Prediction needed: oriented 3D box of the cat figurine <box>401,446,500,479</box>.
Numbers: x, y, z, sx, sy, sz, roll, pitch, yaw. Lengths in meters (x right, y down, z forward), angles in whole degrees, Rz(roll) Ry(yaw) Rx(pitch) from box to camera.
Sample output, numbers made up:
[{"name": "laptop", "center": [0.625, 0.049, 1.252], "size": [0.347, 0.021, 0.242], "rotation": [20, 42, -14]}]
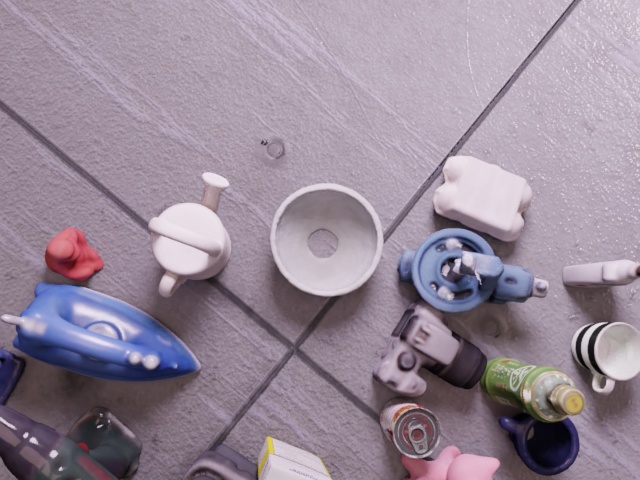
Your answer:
[{"name": "cat figurine", "center": [0.188, 0.340, 0.819], "size": [0.128, 0.117, 0.067], "rotation": [-5, 84, -6]}]

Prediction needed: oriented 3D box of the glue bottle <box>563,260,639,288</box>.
[{"name": "glue bottle", "center": [0.436, 0.049, 0.849], "size": [0.078, 0.173, 0.037], "rotation": [-1, 83, -5]}]

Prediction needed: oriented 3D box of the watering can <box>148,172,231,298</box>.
[{"name": "watering can", "center": [-0.178, -0.007, 0.783], "size": [0.101, 0.194, 0.173], "rotation": [2, 83, -5]}]

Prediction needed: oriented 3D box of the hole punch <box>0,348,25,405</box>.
[{"name": "hole punch", "center": [-0.484, 0.193, 0.781], "size": [0.101, 0.091, 0.109], "rotation": [27, 82, -2]}]

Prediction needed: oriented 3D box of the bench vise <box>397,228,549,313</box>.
[{"name": "bench vise", "center": [0.229, 0.037, 0.806], "size": [0.207, 0.219, 0.121], "rotation": [-6, 84, -6]}]

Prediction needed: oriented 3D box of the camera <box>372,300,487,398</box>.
[{"name": "camera", "center": [0.169, 0.177, 0.844], "size": [0.137, 0.100, 0.143], "rotation": [32, 81, -1]}]

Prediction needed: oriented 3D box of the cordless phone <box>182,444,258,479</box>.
[{"name": "cordless phone", "center": [-0.117, 0.352, 0.753], "size": [0.147, 0.185, 0.094], "rotation": [28, 82, -2]}]

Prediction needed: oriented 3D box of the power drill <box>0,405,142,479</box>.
[{"name": "power drill", "center": [-0.306, 0.280, 0.730], "size": [0.229, 0.208, 0.076], "rotation": [42, 82, 0]}]

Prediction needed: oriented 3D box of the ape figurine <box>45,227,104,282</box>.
[{"name": "ape figurine", "center": [-0.358, 0.019, 0.814], "size": [0.076, 0.092, 0.078], "rotation": [1, 83, -5]}]

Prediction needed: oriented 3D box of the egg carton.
[{"name": "egg carton", "center": [0.254, -0.066, 0.896], "size": [0.150, 0.069, 0.107], "rotation": [21, 82, -3]}]

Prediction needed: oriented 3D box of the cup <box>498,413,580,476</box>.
[{"name": "cup", "center": [0.307, 0.286, 0.848], "size": [0.118, 0.095, 0.092], "rotation": [23, 82, -2]}]

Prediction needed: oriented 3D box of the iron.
[{"name": "iron", "center": [-0.292, 0.141, 0.781], "size": [0.258, 0.141, 0.119], "rotation": [18, 82, -3]}]

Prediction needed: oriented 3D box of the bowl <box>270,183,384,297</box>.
[{"name": "bowl", "center": [0.008, 0.003, 0.861], "size": [0.167, 0.074, 0.167], "rotation": [1, 83, -6]}]
